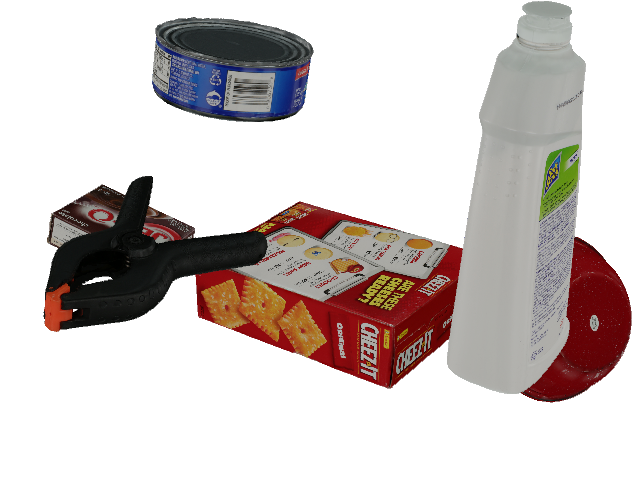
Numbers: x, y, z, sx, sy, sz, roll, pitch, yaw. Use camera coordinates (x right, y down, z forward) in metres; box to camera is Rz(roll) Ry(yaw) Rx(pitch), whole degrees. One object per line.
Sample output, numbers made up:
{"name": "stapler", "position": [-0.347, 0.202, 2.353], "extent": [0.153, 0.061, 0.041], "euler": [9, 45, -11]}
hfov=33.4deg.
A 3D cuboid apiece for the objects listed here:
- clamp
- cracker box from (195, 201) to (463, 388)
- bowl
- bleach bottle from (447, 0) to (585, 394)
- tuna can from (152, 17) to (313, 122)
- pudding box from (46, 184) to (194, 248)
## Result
{"name": "clamp", "position": [-0.133, 0.006, 0.741], "extent": [0.120, 0.039, 0.171], "euler": [27, 34, 32]}
{"name": "cracker box", "position": [0.017, 0.044, 0.982], "extent": [0.214, 0.072, 0.163], "euler": [18, 31, 31]}
{"name": "bowl", "position": [0.236, 0.074, 0.994], "extent": [0.161, 0.162, 0.055], "euler": [0, 1, -27]}
{"name": "bleach bottle", "position": [0.131, -0.029, 0.678], "extent": [0.068, 0.251, 0.102], "euler": [18, 35, 26]}
{"name": "tuna can", "position": [-0.048, -0.094, 0.582], "extent": [0.086, 0.034, 0.086], "euler": [7, 25, -4]}
{"name": "pudding box", "position": [-0.192, -0.005, 1.032], "extent": [0.113, 0.039, 0.090], "euler": [23, 27, 13]}
